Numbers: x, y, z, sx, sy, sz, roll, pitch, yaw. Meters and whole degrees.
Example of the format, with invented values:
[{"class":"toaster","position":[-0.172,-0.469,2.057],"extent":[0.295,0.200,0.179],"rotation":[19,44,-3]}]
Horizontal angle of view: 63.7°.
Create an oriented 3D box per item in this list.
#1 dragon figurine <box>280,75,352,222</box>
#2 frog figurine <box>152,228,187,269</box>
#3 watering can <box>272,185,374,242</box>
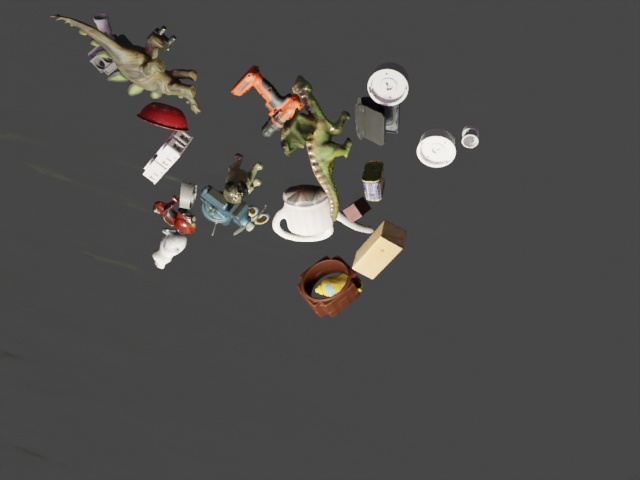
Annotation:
[{"class":"dragon figurine","position":[-0.026,-0.261,1.443],"extent":[0.121,0.413,0.242],"rotation":[-8,170,44]},{"class":"frog figurine","position":[-0.589,0.037,2.021],"extent":[0.122,0.159,0.137],"rotation":[7,-179,-31]},{"class":"watering can","position":[0.005,-0.088,1.750],"extent":[0.347,0.106,0.219],"rotation":[-5,131,4]}]
